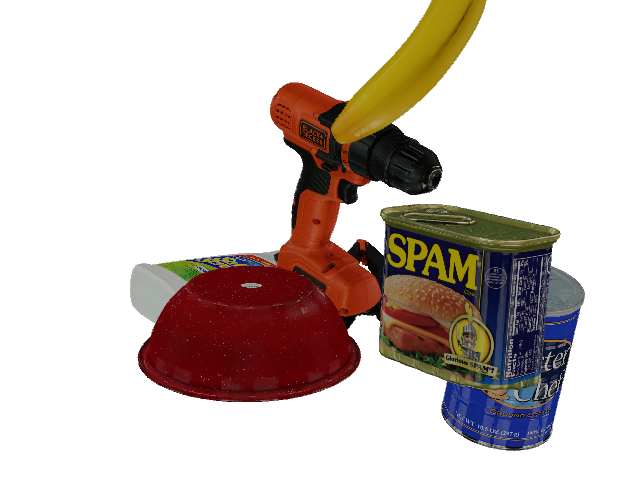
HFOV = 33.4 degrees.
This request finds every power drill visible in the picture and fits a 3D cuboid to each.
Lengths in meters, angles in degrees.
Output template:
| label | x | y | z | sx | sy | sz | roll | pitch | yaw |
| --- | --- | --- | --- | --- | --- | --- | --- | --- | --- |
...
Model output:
| label | x | y | z | sx | sy | sz | roll | pitch | yaw |
| --- | --- | --- | --- | --- | --- | --- | --- | --- | --- |
| power drill | 0.025 | -0.030 | 0.940 | 0.057 | 0.188 | 0.185 | -21 | 40 | -37 |

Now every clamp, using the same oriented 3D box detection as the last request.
| label | x | y | z | sx | sy | sz | roll | pitch | yaw |
| --- | --- | --- | --- | --- | --- | --- | --- | --- | --- |
| clamp | 0.058 | 0.069 | 1.168 | 0.120 | 0.171 | 0.039 | 7 | -41 | 5 |

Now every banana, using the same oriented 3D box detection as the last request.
| label | x | y | z | sx | sy | sz | roll | pitch | yaw |
| --- | --- | --- | --- | --- | --- | --- | --- | --- | --- |
| banana | 0.075 | -0.145 | 0.765 | 0.070 | 0.197 | 0.037 | -3 | -39 | 47 |

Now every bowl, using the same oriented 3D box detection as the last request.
| label | x | y | z | sx | sy | sz | roll | pitch | yaw |
| --- | --- | --- | --- | --- | --- | --- | --- | --- | --- |
| bowl | -0.050 | 0.058 | 0.765 | 0.162 | 0.055 | 0.162 | 1 | 17 | 0 |

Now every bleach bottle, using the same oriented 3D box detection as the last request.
| label | x | y | z | sx | sy | sz | roll | pitch | yaw |
| --- | --- | --- | --- | --- | --- | --- | --- | --- | --- |
| bleach bottle | -0.118 | 0.052 | 1.404 | 0.250 | 0.068 | 0.103 | -13 | 28 | -42 |

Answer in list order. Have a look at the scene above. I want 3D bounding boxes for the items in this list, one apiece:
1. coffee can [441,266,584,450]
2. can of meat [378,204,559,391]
| label | x | y | z | sx | sy | sz | roll | pitch | yaw |
| --- | --- | --- | --- | --- | --- | --- | --- | --- | --- |
| coffee can | 0.168 | 0.099 | 0.947 | 0.103 | 0.140 | 0.103 | 6 | 24 | -3 |
| can of meat | 0.078 | 0.030 | 0.590 | 0.057 | 0.084 | 0.102 | -8 | 16 | -39 |
